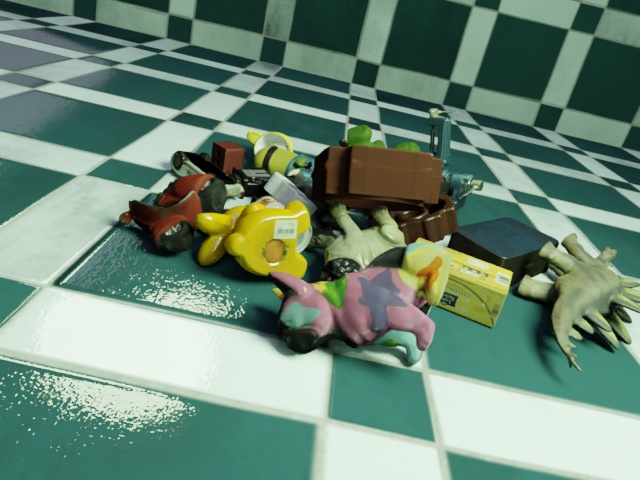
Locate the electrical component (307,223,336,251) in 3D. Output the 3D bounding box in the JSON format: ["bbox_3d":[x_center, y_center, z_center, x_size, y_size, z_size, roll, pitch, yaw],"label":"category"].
[{"bbox_3d":[-0.002,-0.003,0.977,0.063,0.021,0.094,11,24,-7],"label":"electrical component"}]

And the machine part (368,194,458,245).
[{"bbox_3d":[0.176,-0.033,1.018,0.179,0.056,0.179,-14,16,4],"label":"machine part"}]

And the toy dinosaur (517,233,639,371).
[{"bbox_3d":[0.456,0.091,0.924,0.199,0.105,0.471,34,36,30],"label":"toy dinosaur"}]

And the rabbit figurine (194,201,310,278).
[{"bbox_3d":[-0.113,-0.004,0.843,0.162,0.121,0.173,-11,23,-22],"label":"rabbit figurine"}]

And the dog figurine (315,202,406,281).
[{"bbox_3d":[0.076,0.045,0.848,0.172,0.121,0.191,3,39,-9],"label":"dog figurine"}]

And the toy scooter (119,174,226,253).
[{"bbox_3d":[-0.243,-0.051,0.873,0.135,0.075,0.184,8,39,16],"label":"toy scooter"}]

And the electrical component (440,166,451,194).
[{"bbox_3d":[0.227,-0.116,1.202,0.058,0.134,0.115,-1,29,-35],"label":"electrical component"}]

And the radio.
[{"bbox_3d":[0.357,0.020,1.058,0.229,0.073,0.131,-9,33,-43],"label":"radio"}]

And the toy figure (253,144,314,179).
[{"bbox_3d":[-0.067,-0.158,1.206,0.180,0.082,0.089,29,29,24],"label":"toy figure"}]

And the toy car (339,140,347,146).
[{"bbox_3d":[0.040,-0.187,1.313,0.053,0.089,0.202,20,24,13],"label":"toy car"}]

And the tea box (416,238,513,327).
[{"bbox_3d":[0.221,0.067,0.889,0.170,0.068,0.098,21,26,19],"label":"tea box"}]

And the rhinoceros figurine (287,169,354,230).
[{"bbox_3d":[-0.004,-0.082,1.092,0.112,0.073,0.191,-16,40,-24],"label":"rhinoceros figurine"}]

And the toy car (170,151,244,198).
[{"bbox_3d":[-0.233,-0.132,1.094,0.073,0.056,0.202,-5,31,-46],"label":"toy car"}]

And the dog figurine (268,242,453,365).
[{"bbox_3d":[0.045,0.067,0.697,0.219,0.108,0.191,17,69,4],"label":"dog figurine"}]

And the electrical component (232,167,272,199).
[{"bbox_3d":[-0.121,-0.118,1.130,0.119,0.047,0.075,-2,29,-26],"label":"electrical component"}]

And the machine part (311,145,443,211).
[{"bbox_3d":[0.092,-0.100,0.928,0.201,0.087,0.201,5,-3,-11],"label":"machine part"}]

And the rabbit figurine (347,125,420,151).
[{"bbox_3d":[0.152,-0.179,1.271,0.170,0.158,0.121,-1,52,9],"label":"rabbit figurine"}]

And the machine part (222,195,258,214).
[{"bbox_3d":[-0.163,-0.044,0.960,0.084,0.039,0.139,23,31,38],"label":"machine part"}]

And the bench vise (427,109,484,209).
[{"bbox_3d":[0.292,-0.196,1.306,0.129,0.240,0.224,-13,19,-38],"label":"bench vise"}]
